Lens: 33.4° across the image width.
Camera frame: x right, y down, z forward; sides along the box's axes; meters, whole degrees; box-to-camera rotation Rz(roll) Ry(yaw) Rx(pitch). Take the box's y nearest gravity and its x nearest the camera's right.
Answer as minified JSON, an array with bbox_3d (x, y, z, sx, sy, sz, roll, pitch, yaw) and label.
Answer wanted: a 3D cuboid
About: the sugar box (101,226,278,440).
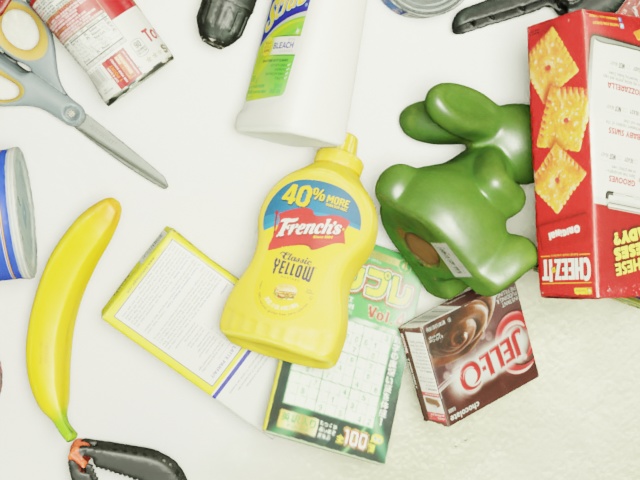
[{"bbox_3d":[-0.083,0.077,0.886,0.176,0.048,0.093,39,87,-14],"label":"sugar box"}]

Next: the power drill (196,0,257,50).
[{"bbox_3d":[-0.115,-0.263,0.829,0.187,0.057,0.184,20,89,-17],"label":"power drill"}]

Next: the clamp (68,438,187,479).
[{"bbox_3d":[-0.124,0.237,0.904,0.164,0.036,0.210,-39,101,-3],"label":"clamp"}]

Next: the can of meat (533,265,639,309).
[{"bbox_3d":[0.248,0.005,0.924,0.102,0.057,0.084,20,91,-12],"label":"can of meat"}]

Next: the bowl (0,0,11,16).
[{"bbox_3d":[-0.304,-0.221,0.809,0.162,0.055,0.162,-1,97,-9],"label":"bowl"}]

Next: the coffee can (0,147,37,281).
[{"bbox_3d":[-0.294,-0.013,0.812,0.140,0.103,0.103,-6,98,-8],"label":"coffee can"}]

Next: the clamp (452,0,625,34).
[{"bbox_3d":[0.195,-0.205,0.894,0.120,0.039,0.171,32,82,1],"label":"clamp"}]

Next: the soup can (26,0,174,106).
[{"bbox_3d":[-0.170,-0.164,0.831,0.068,0.068,0.102,-37,101,-3],"label":"soup can"}]

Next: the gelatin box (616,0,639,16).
[{"bbox_3d":[0.295,-0.199,0.918,0.073,0.030,0.089,33,91,-12],"label":"gelatin box"}]

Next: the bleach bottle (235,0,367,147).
[{"bbox_3d":[-0.001,-0.202,0.847,0.068,0.103,0.251,12,88,-31],"label":"bleach bottle"}]

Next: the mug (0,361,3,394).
[{"bbox_3d":[-0.307,0.129,0.839,0.093,0.081,0.117,26,92,-11],"label":"mug"}]

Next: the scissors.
[{"bbox_3d":[-0.199,-0.123,0.858,0.201,0.016,0.096,22,94,-11],"label":"scissors"}]

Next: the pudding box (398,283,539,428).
[{"bbox_3d":[0.128,0.094,0.906,0.113,0.039,0.090,-22,100,-29],"label":"pudding box"}]

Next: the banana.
[{"bbox_3d":[-0.202,0.058,0.859,0.070,0.037,0.198,14,97,23],"label":"banana"}]

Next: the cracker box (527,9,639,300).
[{"bbox_3d":[0.247,-0.063,0.839,0.163,0.072,0.214,-1,88,-31],"label":"cracker box"}]

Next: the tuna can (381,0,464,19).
[{"bbox_3d":[0.085,-0.226,0.880,0.086,0.034,0.086,-1,97,-9],"label":"tuna can"}]

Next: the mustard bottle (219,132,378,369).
[{"bbox_3d":[-0.006,0.001,0.853,0.096,0.058,0.191,13,72,17],"label":"mustard bottle"}]
